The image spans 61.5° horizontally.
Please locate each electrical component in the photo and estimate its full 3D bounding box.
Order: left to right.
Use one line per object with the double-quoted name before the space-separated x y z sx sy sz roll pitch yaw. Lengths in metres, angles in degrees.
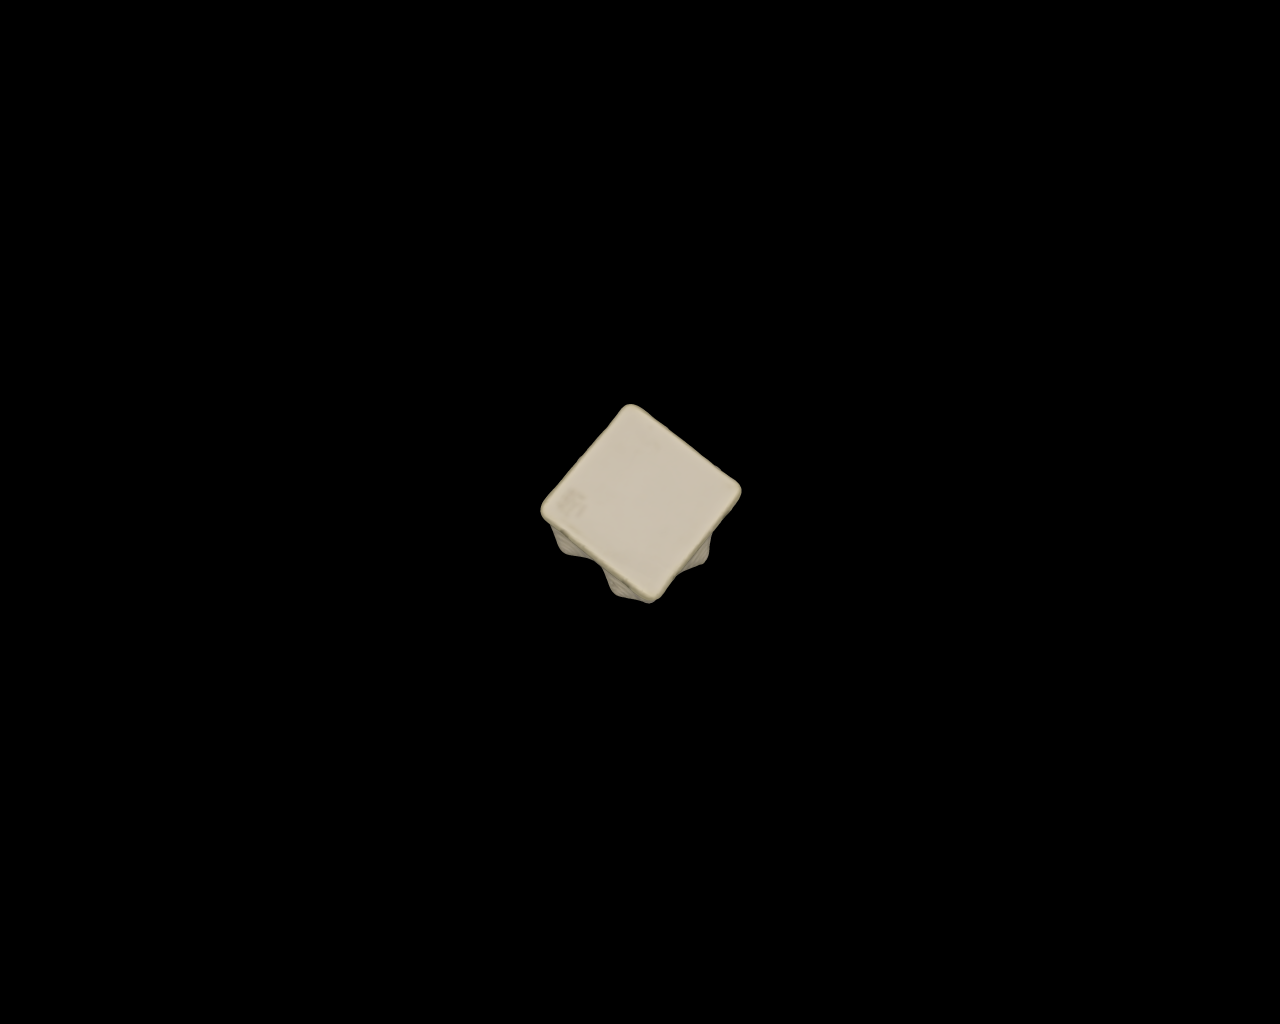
"electrical component" 0.001 -0.003 0.650 0.100 0.100 0.048 38 -9 7
